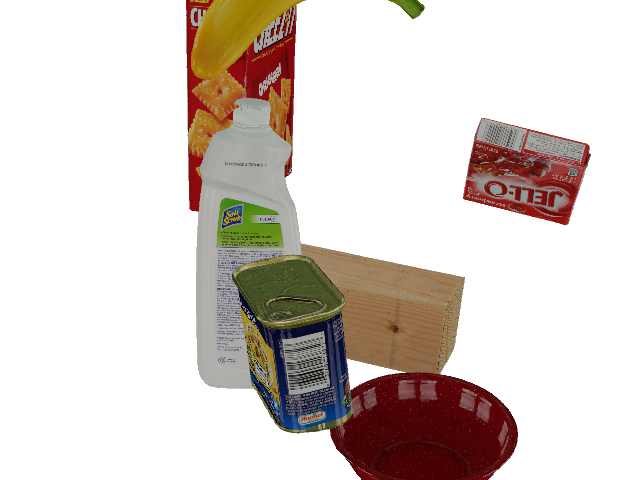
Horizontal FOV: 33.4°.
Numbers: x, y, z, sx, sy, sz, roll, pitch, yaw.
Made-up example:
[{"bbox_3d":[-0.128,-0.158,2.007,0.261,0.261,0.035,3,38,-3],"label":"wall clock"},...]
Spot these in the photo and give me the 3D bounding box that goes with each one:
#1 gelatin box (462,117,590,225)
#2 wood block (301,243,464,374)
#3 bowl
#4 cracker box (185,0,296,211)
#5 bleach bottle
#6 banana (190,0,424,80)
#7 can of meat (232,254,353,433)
[{"bbox_3d":[0.163,-0.053,0.849,0.089,0.030,0.073,16,-35,11],"label":"gelatin box"},{"bbox_3d":[0.043,0.074,1.173,0.206,0.091,0.090,12,22,16],"label":"wood block"},{"bbox_3d":[0.089,0.181,0.931,0.162,0.055,0.162,-1,27,0],"label":"bowl"},{"bbox_3d":[-0.075,-0.150,1.077,0.072,0.214,0.164,8,21,13],"label":"cracker box"},{"bbox_3d":[-0.056,0.003,0.925,0.102,0.251,0.068,-1,21,-13],"label":"bleach bottle"},{"bbox_3d":[-0.012,-0.161,0.698,0.197,0.069,0.037,-24,-9,-33],"label":"banana"},{"bbox_3d":[-0.018,0.067,0.702,0.057,0.084,0.102,-12,22,-14],"label":"can of meat"}]
